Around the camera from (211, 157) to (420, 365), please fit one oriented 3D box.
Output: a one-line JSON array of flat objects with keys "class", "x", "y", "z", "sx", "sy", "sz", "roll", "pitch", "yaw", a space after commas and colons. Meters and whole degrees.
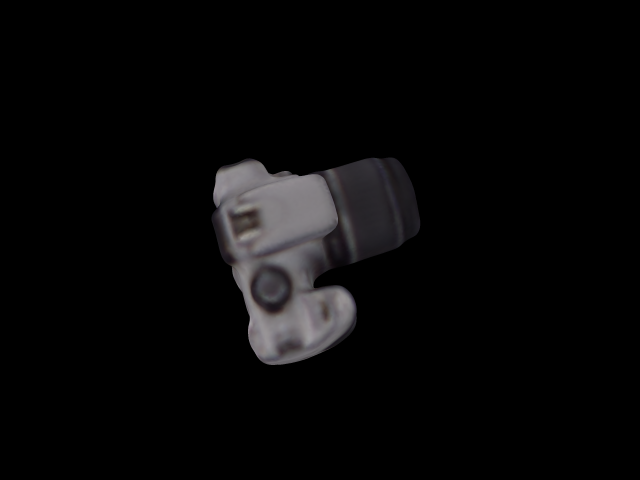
[{"class": "camera", "x": 0.004, "y": 0.001, "z": 0.400, "sx": 0.137, "sy": 0.101, "sz": 0.143, "roll": -18, "pitch": 79, "yaw": -3}]
